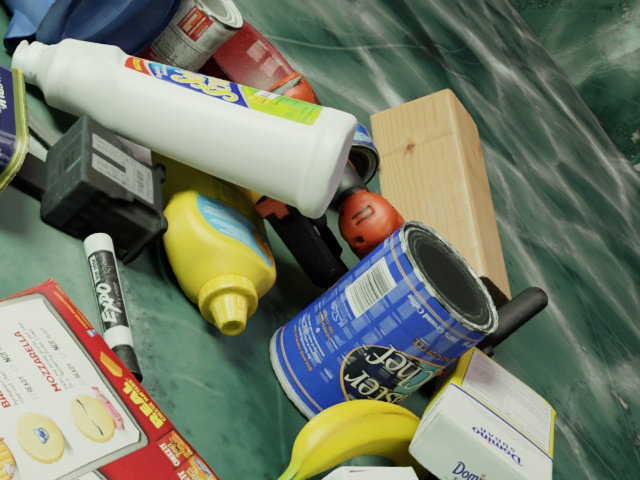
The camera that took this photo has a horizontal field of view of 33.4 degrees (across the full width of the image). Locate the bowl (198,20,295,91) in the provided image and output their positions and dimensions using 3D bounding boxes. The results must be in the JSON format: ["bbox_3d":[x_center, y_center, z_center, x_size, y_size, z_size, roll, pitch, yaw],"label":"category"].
[{"bbox_3d":[-0.079,-0.153,1.030,0.162,0.055,0.162,39,24,-22],"label":"bowl"}]

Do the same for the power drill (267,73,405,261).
[{"bbox_3d":[0.023,-0.044,0.924,0.188,0.057,0.184,54,1,23],"label":"power drill"}]

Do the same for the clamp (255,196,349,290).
[{"bbox_3d":[-0.006,0.001,0.882,0.165,0.036,0.209,60,6,34],"label":"clamp"}]

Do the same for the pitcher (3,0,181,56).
[{"bbox_3d":[-0.216,-0.263,0.857,0.243,0.145,0.149,53,26,17],"label":"pitcher"}]

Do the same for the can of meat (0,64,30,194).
[{"bbox_3d":[-0.229,-0.080,0.646,0.083,0.058,0.102,27,30,-37],"label":"can of meat"}]

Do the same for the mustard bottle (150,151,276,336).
[{"bbox_3d":[-0.076,-0.004,0.793,0.096,0.058,0.191,38,24,-37],"label":"mustard bottle"}]

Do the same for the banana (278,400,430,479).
[{"bbox_3d":[0.035,0.144,0.752,0.197,0.070,0.037,13,29,-53],"label":"banana"}]

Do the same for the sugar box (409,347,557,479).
[{"bbox_3d":[0.123,0.139,0.777,0.093,0.048,0.176,37,18,6],"label":"sugar box"}]

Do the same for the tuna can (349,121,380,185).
[{"bbox_3d":[0.014,-0.076,1.035,0.086,0.086,0.034,21,36,-48],"label":"tuna can"}]

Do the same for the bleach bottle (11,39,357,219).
[{"bbox_3d":[-0.103,-0.092,0.767,0.251,0.068,0.102,18,20,4],"label":"bleach bottle"}]

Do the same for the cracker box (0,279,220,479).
[{"bbox_3d":[-0.143,0.120,0.462,0.164,0.072,0.213,50,24,4],"label":"cracker box"}]

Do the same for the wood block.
[{"bbox_3d":[0.118,-0.031,1.050,0.090,0.091,0.206,40,39,-55],"label":"wood block"}]

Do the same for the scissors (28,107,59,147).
[{"bbox_3d":[-0.245,-0.137,0.759,0.201,0.016,0.096,40,23,-23],"label":"scissors"}]

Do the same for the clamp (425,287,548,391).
[{"bbox_3d":[0.139,0.110,0.983,0.171,0.120,0.039,-13,37,-42],"label":"clamp"}]

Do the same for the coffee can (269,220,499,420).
[{"bbox_3d":[0.046,0.068,0.793,0.102,0.140,0.103,39,24,-22],"label":"coffee can"}]

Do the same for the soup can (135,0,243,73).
[{"bbox_3d":[-0.123,-0.172,0.921,0.068,0.102,0.068,38,25,-22],"label":"soup can"}]

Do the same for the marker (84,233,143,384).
[{"bbox_3d":[-0.130,0.045,0.670,0.020,0.020,0.121,26,31,-42],"label":"marker"}]
